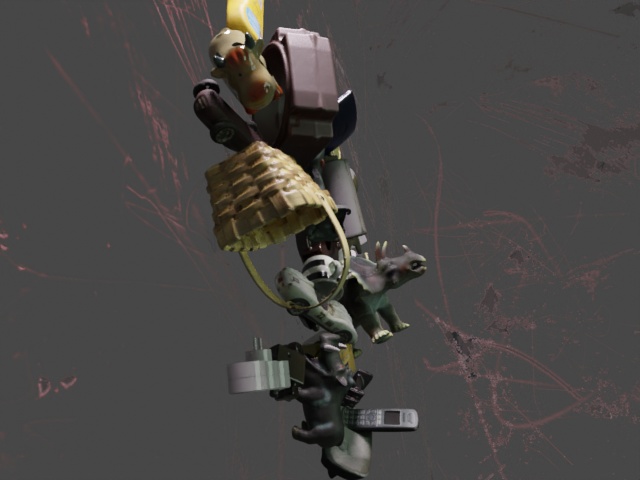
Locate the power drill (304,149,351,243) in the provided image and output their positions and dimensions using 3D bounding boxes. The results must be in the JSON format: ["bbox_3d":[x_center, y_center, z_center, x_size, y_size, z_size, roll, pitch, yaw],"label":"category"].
[{"bbox_3d":[-0.010,-0.114,1.021,0.231,0.086,0.207,103,-31,-53],"label":"power drill"}]

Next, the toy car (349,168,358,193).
[{"bbox_3d":[0.044,-0.138,1.357,0.162,0.103,0.109,-85,158,-51],"label":"toy car"}]

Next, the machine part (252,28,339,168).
[{"bbox_3d":[-0.051,-0.237,0.918,0.201,0.087,0.201,148,-63,-62],"label":"machine part"}]

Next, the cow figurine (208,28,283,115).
[{"bbox_3d":[-0.114,-0.255,0.794,0.127,0.085,0.195,54,4,-45],"label":"cow figurine"}]

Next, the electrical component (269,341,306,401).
[{"bbox_3d":[-0.055,0.211,0.861,0.078,0.045,0.102,27,45,-35],"label":"electrical component"}]

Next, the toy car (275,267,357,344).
[{"bbox_3d":[-0.002,0.122,0.965,0.201,0.056,0.074,39,15,-31],"label":"toy car"}]

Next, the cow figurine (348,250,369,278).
[{"bbox_3d":[0.073,0.085,1.316,0.167,0.098,0.068,-76,158,-58],"label":"cow figurine"}]

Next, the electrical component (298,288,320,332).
[{"bbox_3d":[-0.011,0.138,1.047,0.063,0.021,0.093,-48,139,-23],"label":"electrical component"}]

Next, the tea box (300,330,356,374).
[{"bbox_3d":[0.017,0.234,1.058,0.169,0.068,0.098,-10,89,-76],"label":"tea box"}]

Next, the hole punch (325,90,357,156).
[{"bbox_3d":[0.021,-0.241,1.104,0.142,0.092,0.115,-44,124,-25],"label":"hole punch"}]

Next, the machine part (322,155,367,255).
[{"bbox_3d":[0.043,-0.084,1.155,0.079,0.079,0.243,-8,83,-75],"label":"machine part"}]

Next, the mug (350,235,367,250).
[{"bbox_3d":[0.063,-0.027,1.414,0.107,0.081,0.109,67,21,-3],"label":"mug"}]

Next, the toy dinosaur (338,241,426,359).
[{"bbox_3d":[0.083,0.146,1.183,0.192,0.131,0.404,64,-30,15],"label":"toy dinosaur"}]

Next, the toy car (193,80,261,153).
[{"bbox_3d":[-0.131,-0.163,0.817,0.089,0.053,0.202,62,8,18],"label":"toy car"}]

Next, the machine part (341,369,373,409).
[{"bbox_3d":[0.065,0.293,1.050,0.039,0.084,0.139,45,6,9],"label":"machine part"}]

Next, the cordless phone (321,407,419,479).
[{"bbox_3d":[0.101,0.386,1.038,0.147,0.184,0.088,-77,157,-57],"label":"cordless phone"}]

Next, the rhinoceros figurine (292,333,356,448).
[{"bbox_3d":[0.005,0.255,0.916,0.073,0.112,0.190,26,62,-69],"label":"rhinoceros figurine"}]

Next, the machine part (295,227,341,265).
[{"bbox_3d":[-0.002,-0.004,1.179,0.179,0.056,0.179,-11,90,-74],"label":"machine part"}]
